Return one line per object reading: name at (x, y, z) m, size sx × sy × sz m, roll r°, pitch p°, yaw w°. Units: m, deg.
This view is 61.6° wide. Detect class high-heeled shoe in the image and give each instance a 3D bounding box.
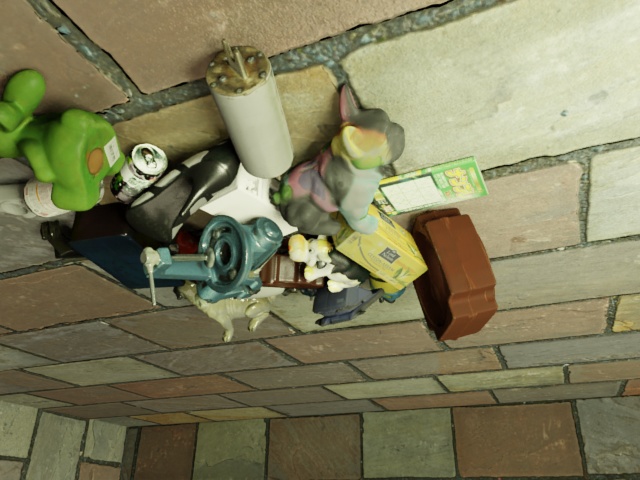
high-heeled shoe at (-0.210, -0.079, 0.819) m, size 0.086 × 0.145 × 0.249 m, roll 43°, pitch 152°, yaw -27°

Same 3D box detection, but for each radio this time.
radio at (-0.356, 0.018, 1.020) m, size 0.131 × 0.073 × 0.229 m, roll -5°, pitch 151°, yaw 13°

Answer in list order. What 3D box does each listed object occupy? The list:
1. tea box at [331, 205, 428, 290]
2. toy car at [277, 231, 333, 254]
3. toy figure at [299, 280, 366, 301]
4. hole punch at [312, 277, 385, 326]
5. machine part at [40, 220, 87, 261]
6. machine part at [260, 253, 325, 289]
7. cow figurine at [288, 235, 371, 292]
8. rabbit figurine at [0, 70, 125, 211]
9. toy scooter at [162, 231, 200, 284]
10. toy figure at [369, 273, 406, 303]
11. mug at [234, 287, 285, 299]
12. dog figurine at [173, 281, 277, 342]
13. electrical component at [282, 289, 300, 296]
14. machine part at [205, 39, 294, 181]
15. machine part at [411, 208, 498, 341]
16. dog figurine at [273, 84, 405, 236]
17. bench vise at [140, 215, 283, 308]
tea box at (0.095, 0.002, 0.906) m, size 0.169 × 0.098 × 0.068 m, roll 31°, pitch 118°, yaw -36°
toy car at (-0.002, -0.003, 0.990) m, size 0.202 × 0.053 × 0.089 m, roll 6°, pitch 157°, yaw -17°
toy figure at (0.026, 0.089, 1.157) m, size 0.155 × 0.064 × 0.057 m, roll -18°, pitch 157°, yaw 30°
hole punch at (0.045, 0.102, 1.046) m, size 0.142 × 0.116 × 0.092 m, roll -18°, pitch 105°, yaw 48°
machine part at (-0.491, 0.008, 1.039) m, size 0.084 × 0.039 × 0.138 m, roll 5°, pitch 154°, yaw 3°
machine part at (-0.073, 0.063, 1.028) m, size 0.179 × 0.056 × 0.179 m, roll 2°, pitch 171°, yaw 0°
cow figurine at (0.022, 0.033, 0.924) m, size 0.098 × 0.068 × 0.167 m, roll -15°, pitch 152°, yaw 30°
rabbit figurine at (-0.368, -0.128, 0.694) m, size 0.170 × 0.121 × 0.159 m, roll 14°, pitch 150°, yaw 6°
toy scooter at (-0.210, 0.037, 1.044) m, size 0.135 × 0.075 × 0.183 m, roll 0°, pitch 150°, yaw 15°
toy figure at (0.137, 0.075, 1.112) m, size 0.089 × 0.082 × 0.180 m, roll -1°, pitch 155°, yaw 3°
mug at (-0.134, 0.088, 1.149) m, size 0.107 × 0.080 × 0.110 m, roll 6°, pitch 177°, yaw -23°
dog figurine at (-0.209, 0.114, 1.191) m, size 0.172 × 0.121 × 0.190 m, roll -35°, pitch 129°, yaw -3°
electrical component at (-0.053, 0.082, 1.145) m, size 0.021 × 0.063 × 0.094 m, roll 17°, pitch 147°, yaw -28°
machine part at (-0.083, -0.153, 0.675) m, size 0.079 × 0.079 × 0.243 m, roll -3°, pitch 154°, yaw 7°
machine part at (0.228, 0.061, 0.944) m, size 0.087 × 0.201 × 0.200 m, roll -10°, pitch 153°, yaw -6°
dog figurine at (0.019, -0.105, 0.742) m, size 0.192 × 0.108 × 0.219 m, roll 0°, pitch 149°, yaw 7°
bench vise at (-0.179, 0.039, 0.841) m, size 0.224 × 0.129 × 0.240 m, roll -29°, pitch 160°, yaw 37°
